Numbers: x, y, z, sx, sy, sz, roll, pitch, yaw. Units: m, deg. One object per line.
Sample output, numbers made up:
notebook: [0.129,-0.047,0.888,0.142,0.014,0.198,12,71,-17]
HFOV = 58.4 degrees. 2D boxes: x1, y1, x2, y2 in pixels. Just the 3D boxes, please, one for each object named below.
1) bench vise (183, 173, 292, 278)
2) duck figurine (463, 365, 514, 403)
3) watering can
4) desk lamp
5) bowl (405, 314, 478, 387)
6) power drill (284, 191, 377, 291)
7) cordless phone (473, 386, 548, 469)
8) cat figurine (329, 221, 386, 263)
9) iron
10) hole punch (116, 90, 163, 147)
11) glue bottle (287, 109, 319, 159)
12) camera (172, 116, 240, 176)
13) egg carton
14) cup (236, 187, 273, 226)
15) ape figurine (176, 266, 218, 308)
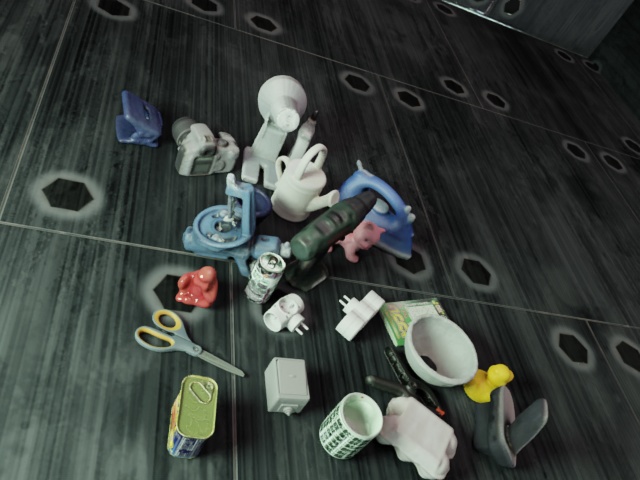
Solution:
bench vise: [-0.148,-0.034,1.129,0.208,0.219,0.121,7,46,-25]
duck figurine: [0.361,0.295,1.208,0.105,0.086,0.077,3,48,-28]
watering can: [-0.030,-0.138,1.321,0.173,0.194,0.101,29,41,-3]
desk lamp: [-0.105,-0.267,1.389,0.118,0.213,0.203,14,43,-18]
bowl: [0.240,0.242,1.197,0.168,0.074,0.167,17,43,-16]
power drill: [0.011,0.004,1.194,0.075,0.208,0.230,42,42,13]
cordless phone: [0.383,0.337,1.103,0.094,0.185,0.147,24,41,-7]
cat figurine: [0.082,-0.013,1.323,0.128,0.117,0.067,21,42,-11]
iron: [0.152,-0.077,1.410,0.258,0.141,0.119,39,42,9]
hole punch: [-0.410,-0.280,1.314,0.101,0.091,0.108,3,48,-28]
glue bottle: [-0.040,-0.261,1.453,0.037,0.173,0.078,19,42,-13]
camera: [-0.276,-0.232,1.339,0.144,0.100,0.136,-10,55,-37]
egg carton: [0.177,0.360,1.047,0.150,0.069,0.107,36,41,6]
cup: [-0.158,-0.046,1.230,0.092,0.095,0.117,13,44,-19]
ape figurine: [-0.220,0.082,1.068,0.076,0.092,0.077,-24,64,-43]
